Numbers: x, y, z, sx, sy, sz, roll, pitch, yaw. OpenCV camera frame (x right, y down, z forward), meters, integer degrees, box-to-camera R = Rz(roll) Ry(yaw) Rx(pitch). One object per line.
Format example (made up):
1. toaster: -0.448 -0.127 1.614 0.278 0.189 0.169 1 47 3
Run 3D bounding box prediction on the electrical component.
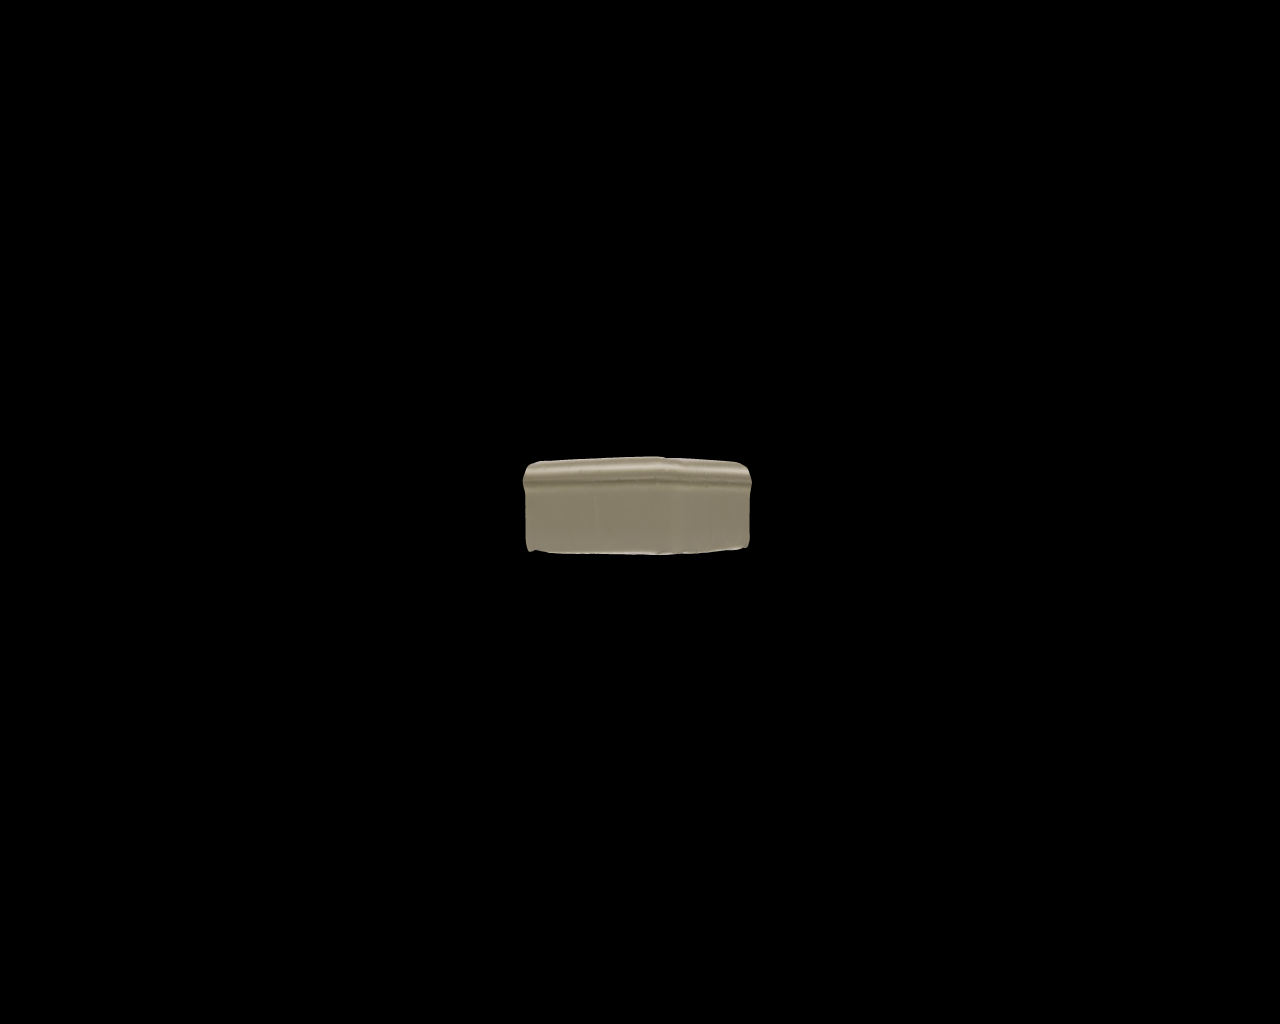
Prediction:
1. electrical component: 0.001 -0.003 0.650 0.109 0.056 0.109 0 0 28
